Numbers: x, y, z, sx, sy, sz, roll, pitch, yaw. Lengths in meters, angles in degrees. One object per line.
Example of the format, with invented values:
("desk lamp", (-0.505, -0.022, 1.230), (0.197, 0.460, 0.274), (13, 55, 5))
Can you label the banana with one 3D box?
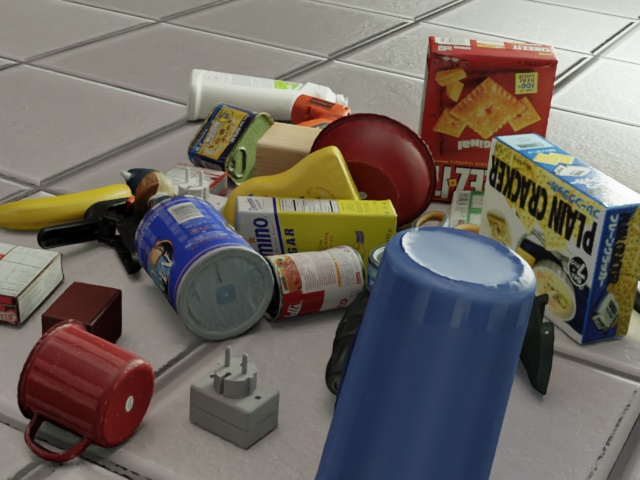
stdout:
("banana", (-0.311, -0.042, 1.294), (0.197, 0.037, 0.070), (-9, 31, -26))

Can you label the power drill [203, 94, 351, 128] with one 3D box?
("power drill", (-0.055, -0.161, 1.566), (0.185, 0.057, 0.187), (23, 34, 26))

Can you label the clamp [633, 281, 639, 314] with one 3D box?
("clamp", (0.353, 0.036, 1.238), (0.210, 0.036, 0.164), (26, 32, 38))

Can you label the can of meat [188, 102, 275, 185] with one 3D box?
("can of meat", (-0.121, -0.133, 1.452), (0.084, 0.057, 0.102), (21, 72, 37))

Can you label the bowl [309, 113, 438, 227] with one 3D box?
("bowl", (0.056, -0.068, 1.275), (0.162, 0.162, 0.055), (11, 36, 13))

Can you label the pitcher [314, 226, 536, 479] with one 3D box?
("pitcher", (0.071, 0.112, 0.792), (0.149, 0.243, 0.144), (20, 26, 17))

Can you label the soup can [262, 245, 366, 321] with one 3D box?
("soup can", (-0.011, 0.044, 1.127), (0.102, 0.068, 0.069), (-8, 28, -26))

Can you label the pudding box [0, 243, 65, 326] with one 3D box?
("pudding box", (-0.330, 0.044, 1.111), (0.090, 0.039, 0.113), (9, 28, 9))

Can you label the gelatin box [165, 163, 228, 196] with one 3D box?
("gelatin box", (-0.169, -0.066, 1.378), (0.073, 0.030, 0.089), (11, 27, 16))

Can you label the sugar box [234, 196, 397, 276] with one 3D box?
("sugar box", (-0.008, 0.002, 1.187), (0.176, 0.093, 0.048), (-1, 29, -9))

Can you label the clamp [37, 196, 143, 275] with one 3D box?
("clamp", (-0.253, -0.013, 1.236), (0.120, 0.039, 0.171), (18, 19, -7))

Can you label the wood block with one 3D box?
("wood block", (0.027, -0.083, 1.372), (0.206, 0.091, 0.090), (10, 27, 11))

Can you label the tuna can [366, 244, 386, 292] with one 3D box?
("tuna can", (0.089, 0.032, 1.051), (0.086, 0.034, 0.086), (1, 21, -1))

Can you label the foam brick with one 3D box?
("foam brick", (-0.229, 0.083, 1.030), (0.051, 0.053, 0.078), (9, 25, 9))

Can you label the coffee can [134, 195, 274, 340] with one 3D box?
("coffee can", (-0.122, 0.026, 1.106), (0.102, 0.103, 0.140), (-9, 28, -25))

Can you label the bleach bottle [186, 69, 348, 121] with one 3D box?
("bleach bottle", (-0.081, -0.220, 1.680), (0.250, 0.068, 0.102), (4, 26, -5))

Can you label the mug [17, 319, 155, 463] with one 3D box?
("mug", (-0.200, 0.134, 0.900), (0.082, 0.093, 0.117), (21, 60, 21))

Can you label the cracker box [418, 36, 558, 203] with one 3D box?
("cracker box", (0.213, -0.152, 1.404), (0.164, 0.214, 0.072), (5, 27, 2))

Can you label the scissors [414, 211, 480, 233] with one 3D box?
("scissors", (0.140, 0.019, 1.252), (0.096, 0.016, 0.201), (6, 31, 11))

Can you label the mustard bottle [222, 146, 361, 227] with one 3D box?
("mustard bottle", (-0.051, -0.030, 1.228), (0.192, 0.096, 0.058), (-22, 23, 8))
